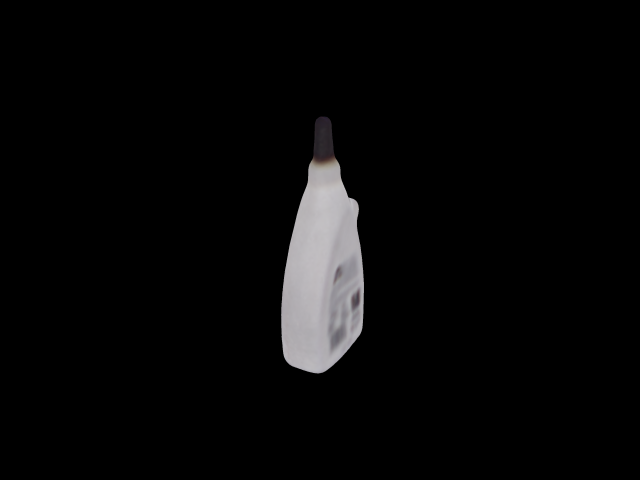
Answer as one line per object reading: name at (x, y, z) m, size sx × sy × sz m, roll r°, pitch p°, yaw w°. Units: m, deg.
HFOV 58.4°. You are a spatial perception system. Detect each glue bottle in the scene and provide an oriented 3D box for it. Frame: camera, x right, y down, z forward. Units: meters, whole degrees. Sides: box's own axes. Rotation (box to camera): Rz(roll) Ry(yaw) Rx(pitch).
glue bottle at (0.004, 0.001, 0.400) m, size 0.037 × 0.173 × 0.078 m, roll 11°, pitch 23°, yaw 27°
